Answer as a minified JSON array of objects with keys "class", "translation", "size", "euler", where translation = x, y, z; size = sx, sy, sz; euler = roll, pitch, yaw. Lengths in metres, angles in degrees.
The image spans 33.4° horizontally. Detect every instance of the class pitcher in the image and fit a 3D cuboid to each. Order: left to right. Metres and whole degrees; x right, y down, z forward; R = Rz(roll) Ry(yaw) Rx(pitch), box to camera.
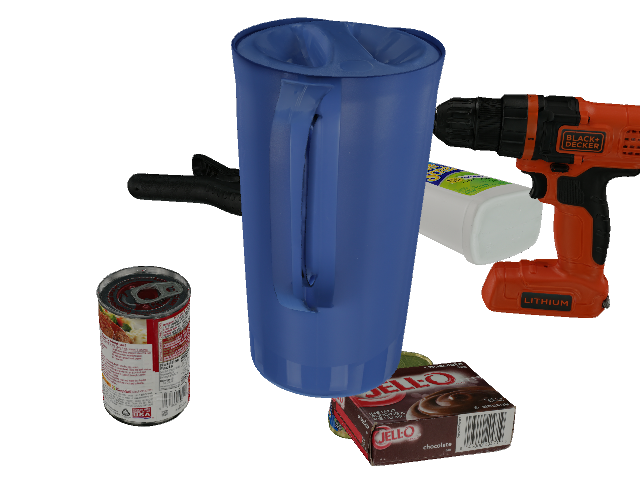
[{"class":"pitcher","translation":[0.004,-0.016,0.705],"size":[0.149,0.243,0.145],"euler":[-13,30,-28]}]

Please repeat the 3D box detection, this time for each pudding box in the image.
[{"class":"pudding box","translation":[0.074,0.126,0.791],"size":[0.113,0.039,0.090],"euler":[-2,17,-18]}]

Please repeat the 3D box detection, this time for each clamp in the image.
[{"class":"clamp","translation":[-0.097,-0.048,1.027],"size":[0.172,0.039,0.120],"euler":[15,28,35]}]

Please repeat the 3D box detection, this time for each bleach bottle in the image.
[{"class":"bleach bottle","translation":[0.098,-0.048,1.083],"size":[0.102,0.068,0.251],"euler":[-14,25,-37]}]

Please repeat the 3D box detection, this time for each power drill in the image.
[{"class":"power drill","translation":[0.179,-0.030,0.882],"size":[0.184,0.188,0.057],"euler":[5,29,7]}]

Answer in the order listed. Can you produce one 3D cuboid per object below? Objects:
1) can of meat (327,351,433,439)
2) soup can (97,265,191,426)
[{"class":"can of meat","translation":[0.062,0.164,1.127],"size":[0.102,0.084,0.057],"euler":[8,21,-8]},{"class":"soup can","translation":[-0.131,0.080,0.800],"size":[0.068,0.102,0.068],"euler":[3,30,-2]}]
